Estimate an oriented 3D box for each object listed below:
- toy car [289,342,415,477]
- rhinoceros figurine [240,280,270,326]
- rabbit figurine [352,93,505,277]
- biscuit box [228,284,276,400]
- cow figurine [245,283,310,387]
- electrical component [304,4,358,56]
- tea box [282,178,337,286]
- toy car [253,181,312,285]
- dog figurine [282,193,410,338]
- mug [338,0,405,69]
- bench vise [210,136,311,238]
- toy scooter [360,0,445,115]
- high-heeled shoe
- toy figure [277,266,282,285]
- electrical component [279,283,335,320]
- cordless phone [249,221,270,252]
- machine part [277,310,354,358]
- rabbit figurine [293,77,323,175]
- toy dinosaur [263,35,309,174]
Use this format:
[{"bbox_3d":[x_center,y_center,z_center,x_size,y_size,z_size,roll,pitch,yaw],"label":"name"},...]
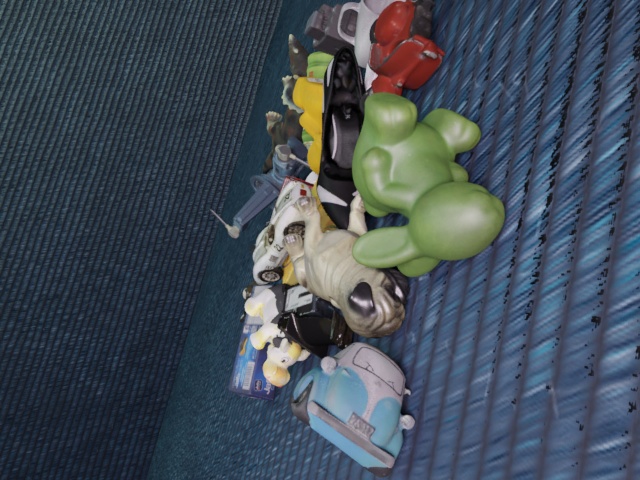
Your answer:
[{"bbox_3d":[0.036,0.155,0.534,0.103,0.109,0.161,-53,0,-13],"label":"toy car"},{"bbox_3d":[-0.126,0.154,1.118,0.190,0.073,0.112,-94,16,-49],"label":"rhinoceros figurine"},{"bbox_3d":[0.091,-0.038,0.500,0.159,0.121,0.170,-59,35,23],"label":"rabbit figurine"},{"bbox_3d":[-0.105,0.186,0.985,0.059,0.062,0.202,-8,63,41],"label":"biscuit box"},{"bbox_3d":[-0.057,0.144,0.854,0.098,0.068,0.167,-35,45,16],"label":"cow figurine"},{"bbox_3d":[0.043,-0.363,0.955,0.115,0.134,0.058,-157,85,-76],"label":"electrical component"},{"bbox_3d":[-0.002,-0.003,0.853,0.098,0.068,0.169,-100,30,-56],"label":"tea box"},{"bbox_3d":[-0.062,-0.006,0.829,0.201,0.056,0.073,125,155,-44],"label":"toy car"},{"bbox_3d":[0.030,0.058,0.645,0.172,0.121,0.191,87,169,-51],"label":"dog figurine"},{"bbox_3d":[0.081,-0.327,0.855,0.107,0.110,0.081,106,166,-51],"label":"mug"},{"bbox_3d":[-0.108,-0.101,1.151,0.240,0.129,0.223,-47,0,-18],"label":"bench vise"},{"bbox_3d":[0.115,-0.253,0.709,0.135,0.075,0.184,-23,51,61],"label":"toy scooter"},{"bbox_3d":[0.039,-0.143,0.745,0.145,0.086,0.249,98,168,-55],"label":"high-heeled shoe"},{"bbox_3d":[-0.055,0.091,0.958,0.064,0.058,0.154,141,139,-72],"label":"toy figure"},{"bbox_3d":[-0.003,0.085,0.789,0.119,0.047,0.075,-24,46,31],"label":"electrical component"},{"bbox_3d":[-0.061,-0.033,1.102,0.184,0.089,0.147,-62,15,-3],"label":"cordless phone"},{"bbox_3d":[-0.002,0.128,0.729,0.039,0.084,0.139,-53,15,-27],"label":"machine part"},{"bbox_3d":[0.023,-0.187,0.934,0.162,0.122,0.173,-120,34,-57],"label":"rabbit figurine"},{"bbox_3d":[-0.058,-0.260,1.239,0.192,0.131,0.404,-93,19,-51],"label":"toy dinosaur"}]
